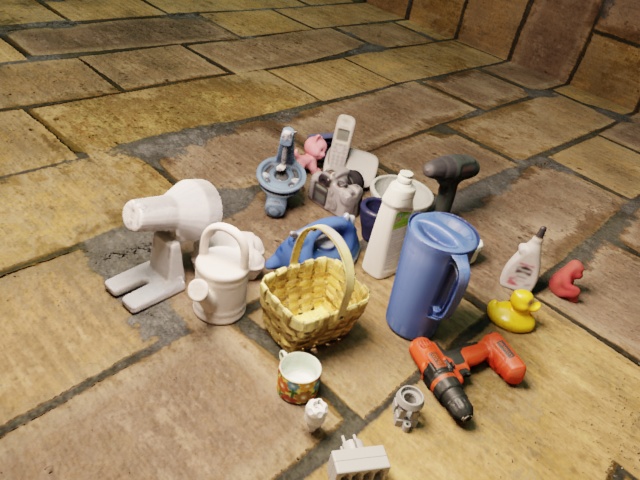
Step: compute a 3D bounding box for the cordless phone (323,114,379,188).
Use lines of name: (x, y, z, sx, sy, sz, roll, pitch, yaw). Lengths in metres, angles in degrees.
cordless phone: (0.092, -0.240, 1.551, 0.147, 0.185, 0.094, 13, 35, 2)

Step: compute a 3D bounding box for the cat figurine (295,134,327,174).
cat figurine: (-0.030, -0.239, 1.573, 0.128, 0.118, 0.067, -24, 48, -40)

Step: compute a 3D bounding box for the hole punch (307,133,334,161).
hole punch: (0.020, -0.290, 1.682, 0.109, 0.091, 0.101, -6, 39, -24)

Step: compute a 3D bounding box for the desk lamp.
desk lamp: (-0.292, -0.001, 1.078, 0.117, 0.213, 0.204, 32, 40, 27)

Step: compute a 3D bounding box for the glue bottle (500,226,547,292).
glue bottle: (0.467, 0.040, 1.282, 0.078, 0.173, 0.037, 14, 35, 3)

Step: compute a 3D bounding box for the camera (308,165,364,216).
camera: (0.064, -0.138, 1.473, 0.142, 0.101, 0.137, 36, 41, 30)

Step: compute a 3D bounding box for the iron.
iron: (0.011, 0.004, 1.224, 0.118, 0.141, 0.259, 35, 41, 29)

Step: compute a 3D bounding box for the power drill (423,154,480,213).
power drill: (0.309, -0.123, 1.431, 0.075, 0.208, 0.230, 35, 41, 29)

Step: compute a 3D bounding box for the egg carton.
egg carton: (-0.190, 0.030, 1.192, 0.150, 0.069, 0.107, 5, 36, -10)

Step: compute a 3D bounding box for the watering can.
watering can: (-0.179, 0.059, 1.046, 0.101, 0.194, 0.172, 7, 35, -6)

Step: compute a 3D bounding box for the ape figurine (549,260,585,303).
ape figurine: (0.576, 0.087, 1.318, 0.076, 0.092, 0.078, 25, 37, 18)

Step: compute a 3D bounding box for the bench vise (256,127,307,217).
bench vise: (-0.098, -0.193, 1.399, 0.122, 0.220, 0.207, 0, 37, -16)

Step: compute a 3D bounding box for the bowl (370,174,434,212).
bowl: (0.205, -0.098, 1.483, 0.167, 0.075, 0.167, 8, 35, -5)

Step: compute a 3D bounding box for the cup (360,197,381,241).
cup: (0.144, -0.036, 1.361, 0.117, 0.095, 0.092, 30, 39, 24)

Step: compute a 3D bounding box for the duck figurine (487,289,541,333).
duck figurine: (0.410, 0.140, 1.201, 0.104, 0.086, 0.077, 16, 35, 5)
